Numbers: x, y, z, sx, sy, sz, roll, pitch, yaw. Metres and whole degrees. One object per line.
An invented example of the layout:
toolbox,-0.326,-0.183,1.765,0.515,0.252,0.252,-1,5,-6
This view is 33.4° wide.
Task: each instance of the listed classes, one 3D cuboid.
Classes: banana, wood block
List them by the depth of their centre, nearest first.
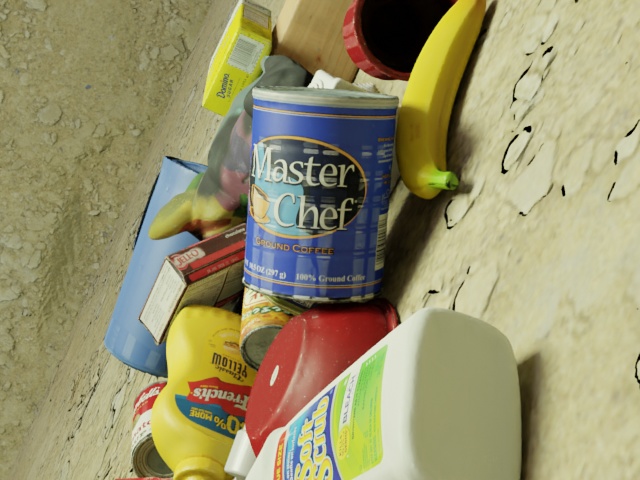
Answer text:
banana,0.088,-0.098,0.777,0.070,0.037,0.197,-23,42,39
wood block,0.008,-0.235,1.143,0.206,0.090,0.091,-66,15,0

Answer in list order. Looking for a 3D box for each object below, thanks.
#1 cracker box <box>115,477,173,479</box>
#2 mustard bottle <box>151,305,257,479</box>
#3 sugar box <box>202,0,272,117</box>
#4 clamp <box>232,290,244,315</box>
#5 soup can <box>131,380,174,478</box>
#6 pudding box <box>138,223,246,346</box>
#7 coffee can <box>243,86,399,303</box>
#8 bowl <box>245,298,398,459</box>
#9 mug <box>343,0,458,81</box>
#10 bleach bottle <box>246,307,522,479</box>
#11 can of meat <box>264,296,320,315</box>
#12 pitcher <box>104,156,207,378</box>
cracker box,-0.158,0.294,0.929,0.214,0.072,0.164,-29,40,65
mustard bottle,-0.090,0.142,0.883,0.058,0.096,0.191,-52,20,35
sugar box,-0.089,-0.200,1.155,0.093,0.048,0.176,-61,16,19
clamp,-0.064,0.056,1.042,0.210,0.036,0.164,-44,26,60
soup can,-0.157,0.197,1.082,0.068,0.068,0.102,-61,17,16
pudding box,-0.109,0.041,0.973,0.089,0.039,0.114,-24,-23,-36
coffee can,0.000,-0.035,0.757,0.103,0.102,0.140,-135,48,-74
bowl,-0.008,0.105,0.746,0.162,0.055,0.162,-57,17,28
mug,0.067,-0.183,0.860,0.081,0.093,0.117,-156,77,-80
bleach bottle,0.014,0.131,0.597,0.251,0.068,0.102,-46,30,50
can of meat,-0.006,0.001,0.894,0.084,0.057,0.102,-55,19,28
pitcher,-0.166,0.029,1.248,0.149,0.145,0.243,-64,-3,-84
